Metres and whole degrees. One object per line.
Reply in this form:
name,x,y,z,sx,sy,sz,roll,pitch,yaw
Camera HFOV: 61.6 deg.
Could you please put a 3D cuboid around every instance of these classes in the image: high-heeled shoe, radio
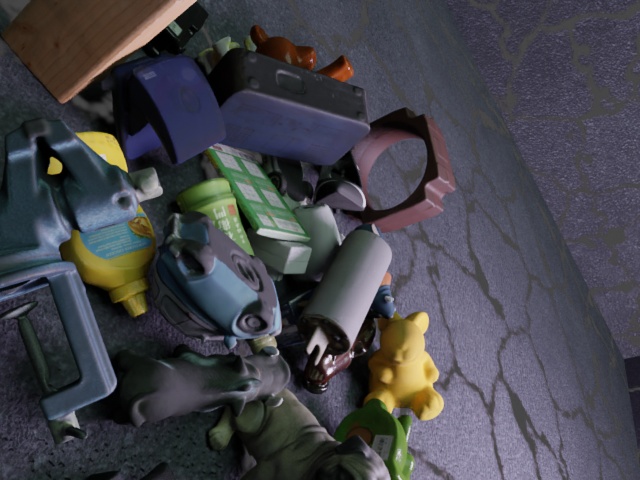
high-heeled shoe,0.035,-0.121,0.897,0.248,0.086,0.145,111,-18,-87
radio,-0.049,-0.178,0.755,0.229,0.131,0.073,6,66,-33

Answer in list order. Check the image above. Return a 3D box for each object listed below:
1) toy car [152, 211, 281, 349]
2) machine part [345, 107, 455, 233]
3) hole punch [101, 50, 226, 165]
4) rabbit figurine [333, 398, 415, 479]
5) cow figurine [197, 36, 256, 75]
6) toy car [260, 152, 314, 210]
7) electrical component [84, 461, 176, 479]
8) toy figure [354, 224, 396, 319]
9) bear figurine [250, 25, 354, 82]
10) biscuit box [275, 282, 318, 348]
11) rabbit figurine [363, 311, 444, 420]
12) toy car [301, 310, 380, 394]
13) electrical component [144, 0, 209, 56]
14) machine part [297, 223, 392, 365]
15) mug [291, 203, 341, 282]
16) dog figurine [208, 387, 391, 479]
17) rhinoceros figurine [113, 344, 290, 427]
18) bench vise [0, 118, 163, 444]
toy car,-0.119,0.053,0.564,0.161,0.103,0.109,44,14,-33
machine part,0.140,-0.126,1.007,0.087,0.201,0.201,23,53,-53
hole punch,-0.175,-0.154,0.631,0.142,0.092,0.115,-46,145,-52
rabbit figurine,0.079,0.320,0.763,0.159,0.121,0.170,-74,149,-53
cow figurine,-0.112,-0.272,0.856,0.167,0.068,0.098,-39,109,-53
toy car,-0.063,-0.128,0.853,0.073,0.056,0.202,10,62,-46
electrical component,-0.183,0.239,0.464,0.119,0.048,0.074,-34,100,-58
toy figure,0.082,0.051,0.834,0.064,0.058,0.154,38,38,-51
bear figurine,-0.020,-0.258,0.839,0.195,0.132,0.120,44,28,-65
biscuit box,-0.004,0.094,0.796,0.202,0.063,0.059,-24,93,-57
rabbit figurine,0.134,0.180,0.837,0.173,0.122,0.162,78,20,-47
toy car,0.042,0.155,0.796,0.202,0.053,0.089,-21,133,-58
electrical component,-0.220,-0.323,0.742,0.114,0.058,0.134,47,37,-31
machine part,0.037,0.067,0.724,0.079,0.079,0.243,53,44,-22
mug,-0.002,-0.002,0.810,0.109,0.081,0.107,-29,116,-56
dog figurine,-0.013,0.218,0.590,0.121,0.191,0.172,9,62,-53
rhinoceros figurine,-0.117,0.142,0.551,0.190,0.112,0.073,7,76,-45
bench vise,-0.217,0.036,0.430,0.224,0.129,0.240,-19,89,-28
